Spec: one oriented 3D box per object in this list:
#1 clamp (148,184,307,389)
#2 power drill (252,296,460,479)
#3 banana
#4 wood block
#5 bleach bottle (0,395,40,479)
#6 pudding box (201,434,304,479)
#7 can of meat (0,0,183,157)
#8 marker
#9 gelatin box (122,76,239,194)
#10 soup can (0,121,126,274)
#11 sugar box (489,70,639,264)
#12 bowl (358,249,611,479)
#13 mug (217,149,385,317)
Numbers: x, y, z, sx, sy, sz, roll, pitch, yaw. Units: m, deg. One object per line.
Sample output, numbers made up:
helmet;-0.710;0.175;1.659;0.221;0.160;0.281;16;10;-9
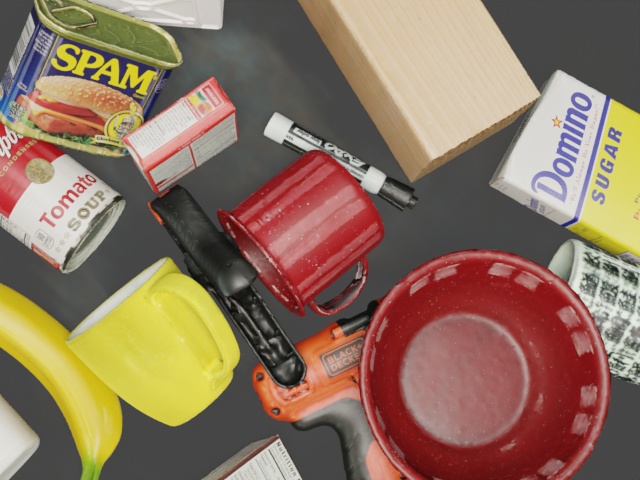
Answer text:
clamp;-0.064;0.024;0.713;0.039;0.172;0.120;-28;128;-11
power drill;0.069;0.130;0.736;0.184;0.057;0.188;-25;83;-3
banana;-0.195;0.079;0.722;0.198;0.069;0.037;46;121;7
wood block;0.053;-0.155;0.747;0.090;0.090;0.206;-31;86;-7
bleach bottle;-0.310;0.082;0.713;0.251;0.068;0.102;43;81;4
pudding box;-0.050;0.194;0.700;0.113;0.039;0.090;-30;90;-45
can of meat;-0.157;-0.109;0.715;0.101;0.057;0.084;14;122;-33
marker;0.016;-0.055;0.769;0.121;0.020;0.020;29;83;0
gelatin box;-0.094;-0.070;0.728;0.073;0.089;0.030;-35;86;-7
soup can;-0.193;-0.033;0.729;0.102;0.068;0.068;38;83;0
sugar box;0.222;-0.039;0.768;0.176;0.048;0.093;29;83;-1
bowl;0.100;0.089;0.687;0.162;0.055;0.162;1;81;-7
mug;-0.005;0.001;0.734;0.081;0.093;0.117;-39;119;-12
